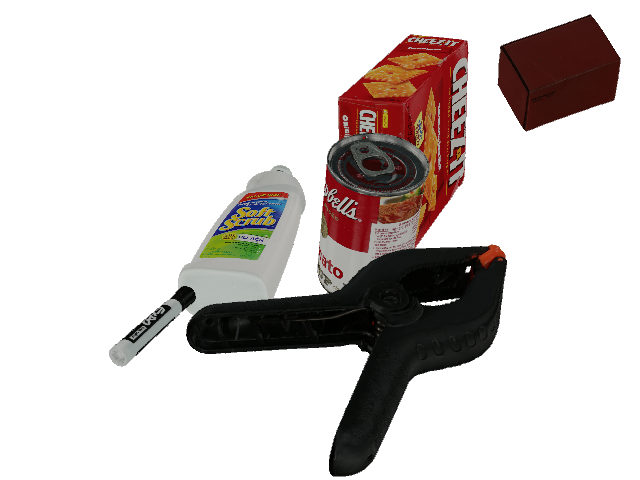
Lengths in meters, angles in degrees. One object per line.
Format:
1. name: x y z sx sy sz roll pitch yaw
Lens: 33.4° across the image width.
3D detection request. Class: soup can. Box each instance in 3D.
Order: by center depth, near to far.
1. soup can: 0.034 -0.013 0.731 0.068 0.102 0.068 3 40 -3

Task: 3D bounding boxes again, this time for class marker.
1. marker: -0.147 0.074 0.954 0.020 0.020 0.121 0 25 28

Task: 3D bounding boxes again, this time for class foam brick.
1. foam brick: 0.184 -0.130 0.828 0.078 0.051 0.053 -19 -31 -5

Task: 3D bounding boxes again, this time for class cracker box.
1. cracker box: 0.085 -0.092 1.038 0.072 0.164 0.213 10 28 21

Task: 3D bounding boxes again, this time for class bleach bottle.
1. bleach bottle: -0.079 -0.011 1.222 0.102 0.068 0.250 3 35 10

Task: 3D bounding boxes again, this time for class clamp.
1. clamp: 0.035 0.049 0.517 0.171 0.039 0.120 -19 46 -25
